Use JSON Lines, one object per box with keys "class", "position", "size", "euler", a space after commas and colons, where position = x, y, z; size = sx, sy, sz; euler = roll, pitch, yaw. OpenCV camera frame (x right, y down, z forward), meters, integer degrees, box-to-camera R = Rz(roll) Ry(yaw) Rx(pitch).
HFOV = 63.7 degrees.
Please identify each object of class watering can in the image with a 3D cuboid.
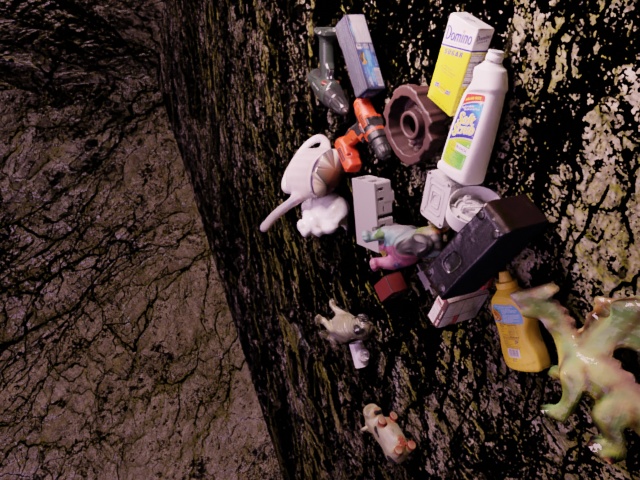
{"class": "watering can", "position": [-0.048, -0.166, 1.541], "size": [0.225, 0.103, 0.351], "euler": [10, 71, 51]}

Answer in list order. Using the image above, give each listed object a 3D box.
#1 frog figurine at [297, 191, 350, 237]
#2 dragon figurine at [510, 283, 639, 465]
{"class": "frog figurine", "position": [0.005, -0.078, 1.548], "size": [0.139, 0.160, 0.120], "euler": [68, 151, 21]}
{"class": "dragon figurine", "position": [0.476, 0.206, 0.807], "size": [0.415, 0.123, 0.238], "euler": [34, 124, 43]}
